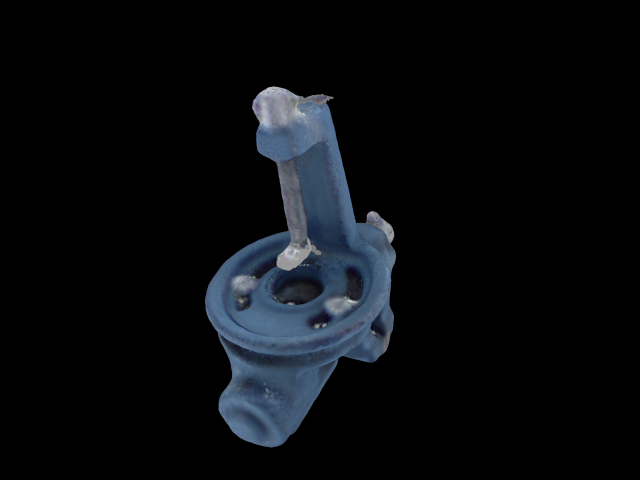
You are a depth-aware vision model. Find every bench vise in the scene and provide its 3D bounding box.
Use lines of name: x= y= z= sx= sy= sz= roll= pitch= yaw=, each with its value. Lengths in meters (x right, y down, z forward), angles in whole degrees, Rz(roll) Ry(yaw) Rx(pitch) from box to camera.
bench vise: x=-0.008 y=0.001 z=0.402 sx=0.121 sy=0.220 sz=0.207 roll=3 pitch=20 yaw=9
